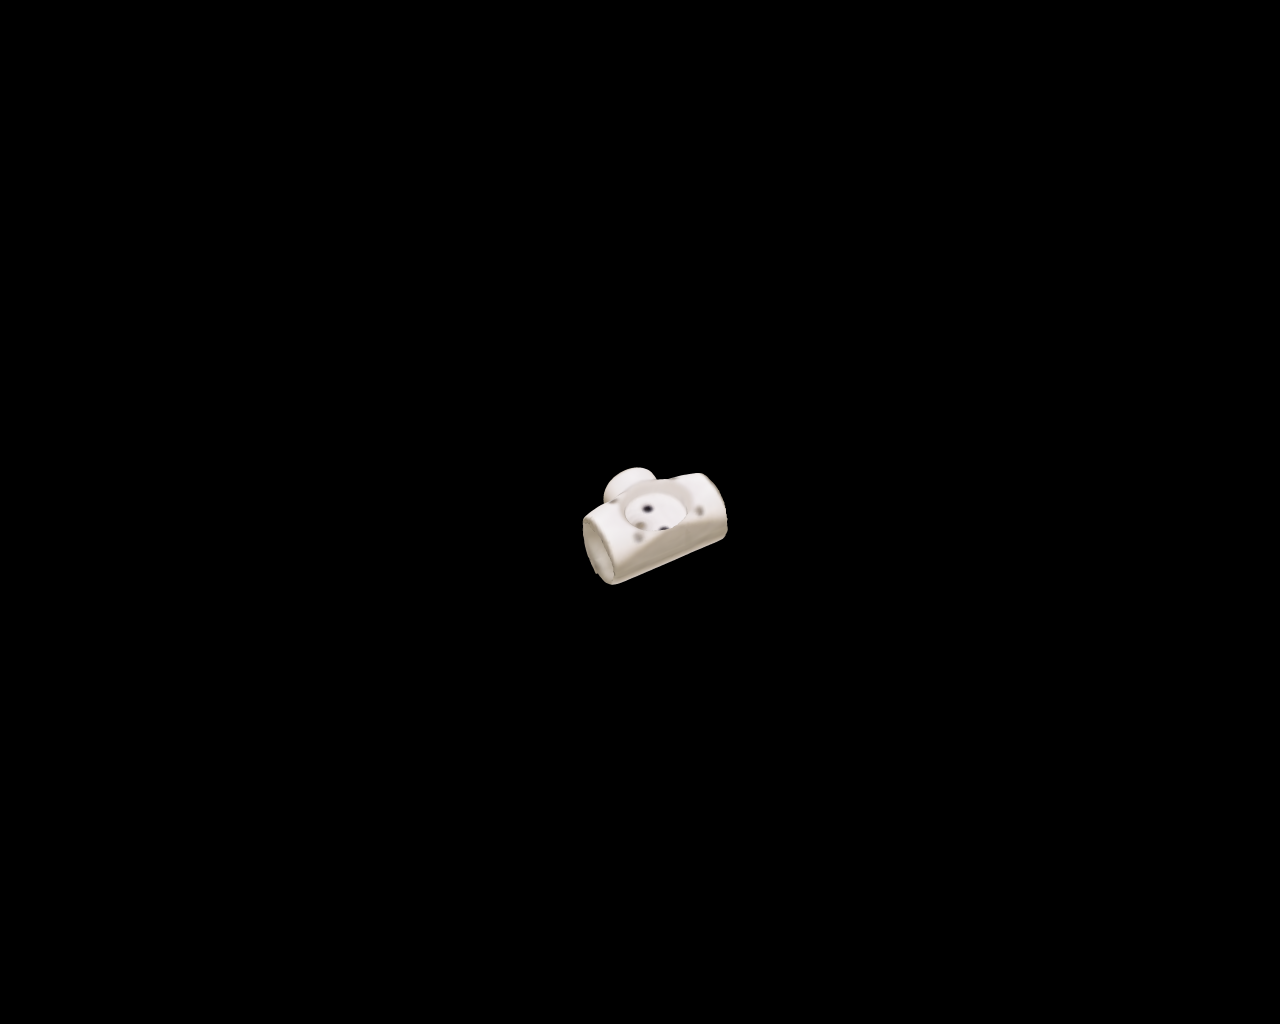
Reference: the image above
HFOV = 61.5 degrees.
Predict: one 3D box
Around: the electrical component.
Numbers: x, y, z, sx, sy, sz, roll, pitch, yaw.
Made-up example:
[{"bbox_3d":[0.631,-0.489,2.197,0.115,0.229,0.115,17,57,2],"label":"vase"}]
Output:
[{"bbox_3d":[0.001,-0.003,0.650,0.077,0.079,0.044,-22,-38,-18],"label":"electrical component"}]
